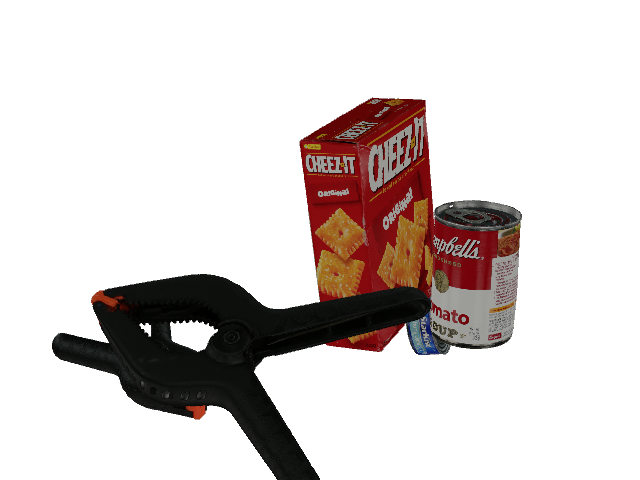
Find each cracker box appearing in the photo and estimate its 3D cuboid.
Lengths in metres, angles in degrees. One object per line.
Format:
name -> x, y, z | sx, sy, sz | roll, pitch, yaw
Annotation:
cracker box -> 0.057, -0.020, 1.071 | 0.072, 0.214, 0.164 | 5, 23, 27

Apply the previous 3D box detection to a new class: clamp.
clamp -> -0.043, 0.064, 0.665 | 0.210, 0.164, 0.036 | 22, -35, 22
clamp -> -0.151, 0.106, 0.981 | 0.172, 0.039, 0.120 | 26, 42, 34

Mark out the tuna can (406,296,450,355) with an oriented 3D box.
tuna can -> 0.129, 0.093, 1.263 | 0.034, 0.086, 0.086 | -6, -2, 22

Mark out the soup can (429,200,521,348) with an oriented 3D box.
soup can -> 0.122, 0.026, 0.845 | 0.068, 0.102, 0.068 | 0, 19, 0
